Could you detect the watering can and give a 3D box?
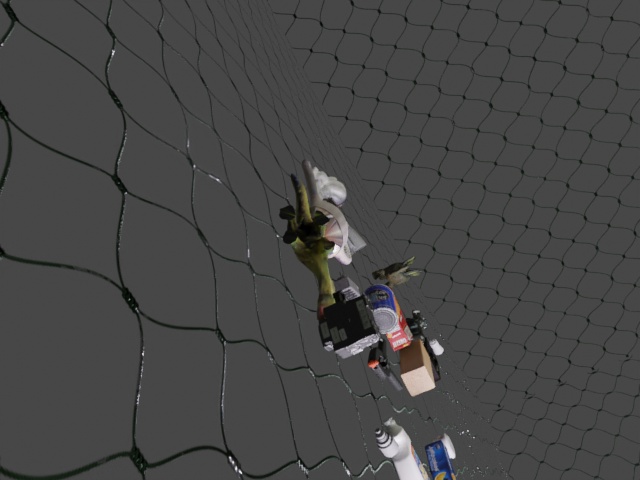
[{"bbox_3d":[0.005,-0.077,1.532,0.347,0.103,0.226,64,13,-3],"label":"watering can"}]

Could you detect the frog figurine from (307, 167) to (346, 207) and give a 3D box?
[{"bbox_3d":[0.024,-0.191,1.819,0.140,0.122,0.157,-51,127,-56],"label":"frog figurine"}]

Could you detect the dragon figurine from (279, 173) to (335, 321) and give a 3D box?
[{"bbox_3d":[-0.017,0.027,1.334,0.420,0.122,0.237,-100,177,-48],"label":"dragon figurine"}]
